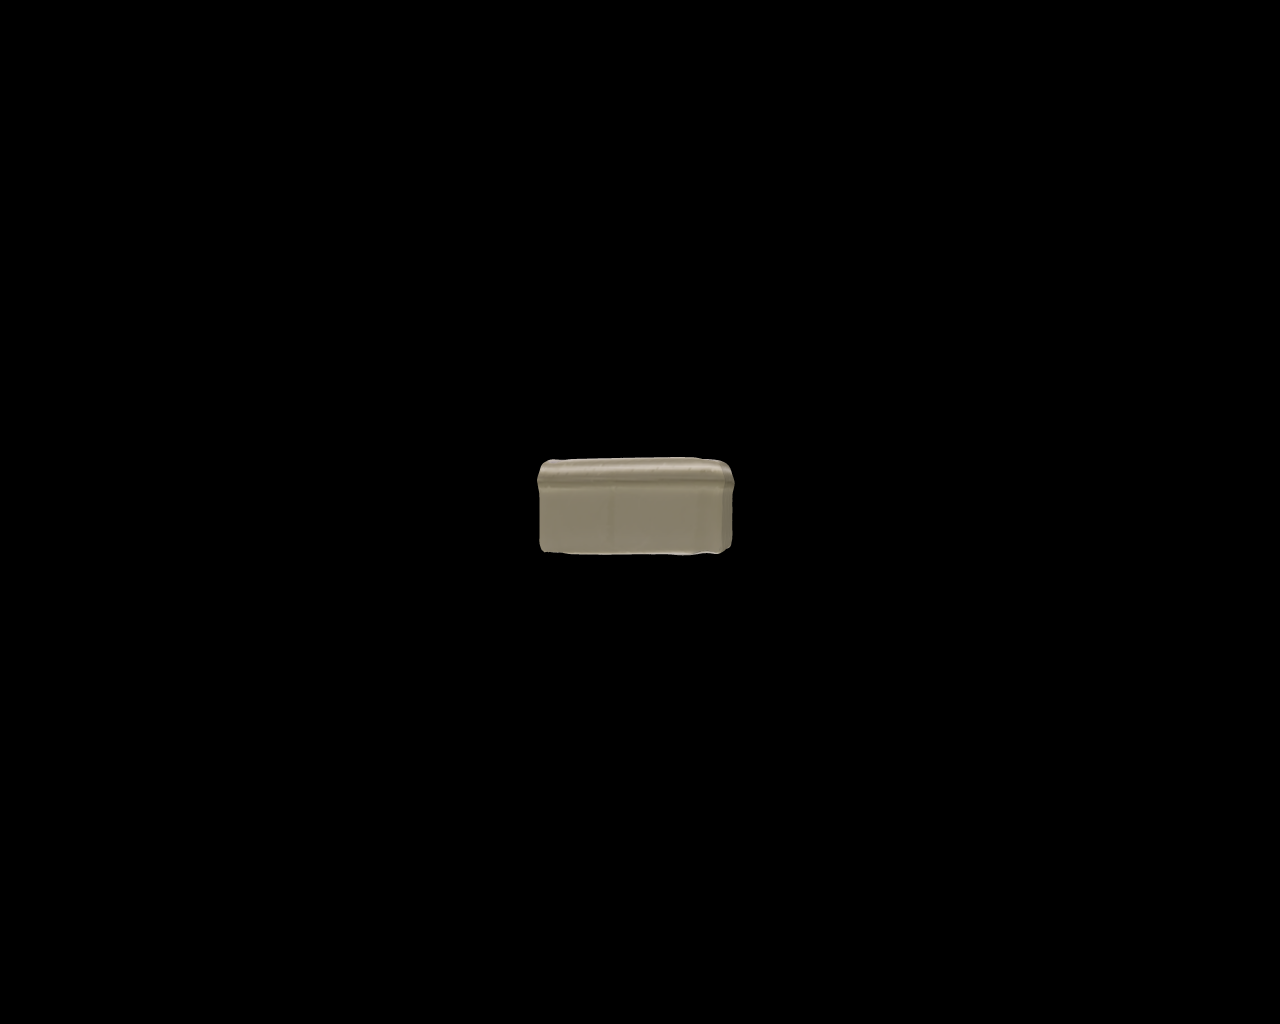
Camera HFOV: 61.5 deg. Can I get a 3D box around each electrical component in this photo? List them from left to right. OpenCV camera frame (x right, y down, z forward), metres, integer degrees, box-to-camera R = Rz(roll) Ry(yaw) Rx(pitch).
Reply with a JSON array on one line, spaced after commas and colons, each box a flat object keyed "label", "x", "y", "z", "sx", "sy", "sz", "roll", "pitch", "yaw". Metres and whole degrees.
[{"label": "electrical component", "x": 0.001, "y": -0.003, "z": 0.650, "sx": 0.109, "sy": 0.056, "sz": 0.109, "roll": 0, "pitch": 0, "yaw": 9}]
